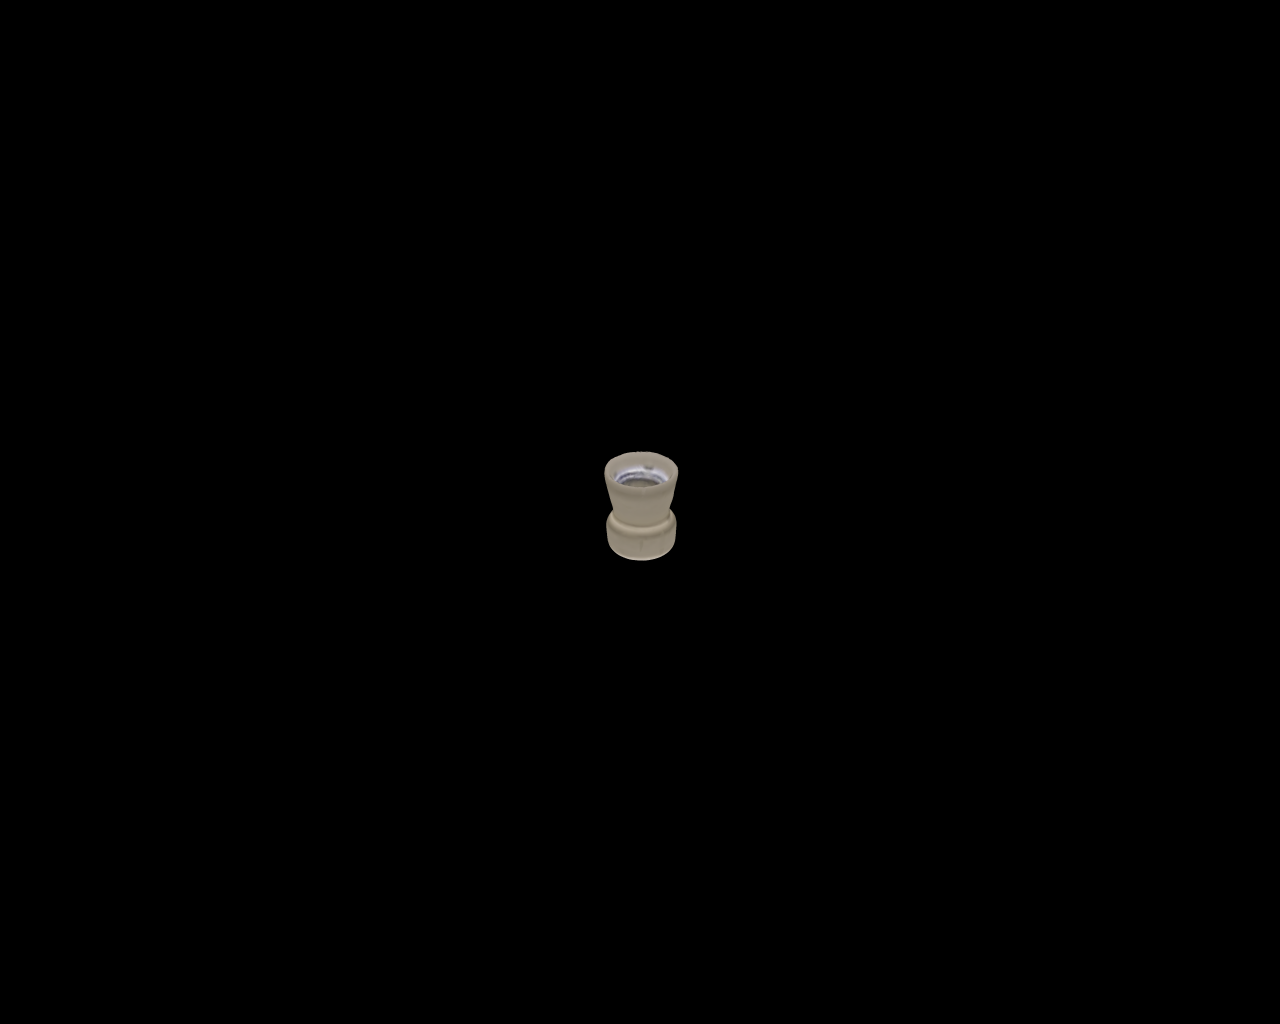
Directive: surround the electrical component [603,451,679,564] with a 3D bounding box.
[{"bbox_3d":[0.001,-0.003,0.650,0.045,0.055,0.045,0,32,0],"label":"electrical component"}]
